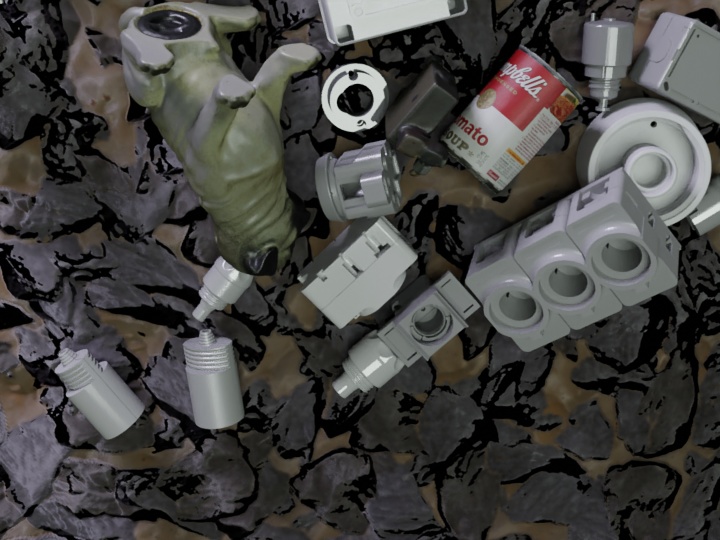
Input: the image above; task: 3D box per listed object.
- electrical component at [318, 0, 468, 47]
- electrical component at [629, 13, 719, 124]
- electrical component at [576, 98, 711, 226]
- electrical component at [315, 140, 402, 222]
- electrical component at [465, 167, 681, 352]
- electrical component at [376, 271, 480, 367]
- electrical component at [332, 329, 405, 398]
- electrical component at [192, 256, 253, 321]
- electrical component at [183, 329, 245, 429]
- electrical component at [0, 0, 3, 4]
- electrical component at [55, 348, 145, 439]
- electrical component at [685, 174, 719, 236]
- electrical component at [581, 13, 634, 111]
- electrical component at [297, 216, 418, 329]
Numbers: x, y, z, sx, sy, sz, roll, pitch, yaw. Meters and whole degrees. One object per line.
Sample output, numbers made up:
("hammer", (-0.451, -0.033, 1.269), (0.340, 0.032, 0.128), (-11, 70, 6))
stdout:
("electrical component", (0.017, -0.238, 0.826), (0.109, 0.056, 0.108), (-15, 109, -3))
("electrical component", (0.280, -0.163, 0.886), (0.096, 0.061, 0.061), (21, 104, -22))
("electrical component", (0.237, -0.085, 0.890), (0.108, 0.060, 0.108), (1, 106, 5))
("electrical component", (-0.002, -0.070, 0.869), (0.057, 0.078, 0.058), (-10, 110, 14))
("electrical component", (0.173, -0.003, 0.884), (0.150, 0.061, 0.089), (-29, 112, 33))
("electrical component", (0.056, 0.037, 0.914), (0.081, 0.063, 0.042), (-40, 109, 6))
("electrical component", (0.004, 0.085, 0.933), (0.062, 0.043, 0.043), (-41, 108, 8))
("electrical component", (-0.118, 0.017, 0.900), (0.035, 0.035, 0.061), (36, 102, -16))
("electrical component", (-0.126, 0.089, 0.917), (0.043, 0.043, 0.081), (-8, 108, -5))
("electrical component", (-0.307, -0.216, 0.774), (0.062, 0.096, 0.061), (-21, 112, -31))
("electrical component", (-0.224, 0.099, 0.907), (0.043, 0.043, 0.081), (-35, 108, 4))
("electrical component", (0.305, -0.056, 0.931), (0.046, 0.040, 0.040), (-33, 109, 9))
("electrical component", (0.202, -0.170, 0.880), (0.040, 0.040, 0.078), (-2, 108, -7))
("electrical component", (0.000, 0.000, 0.902), (0.089, 0.050, 0.055), (-43, 107, 7))
